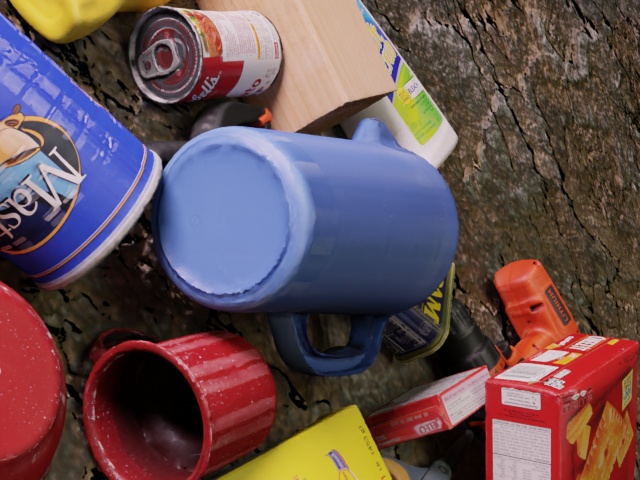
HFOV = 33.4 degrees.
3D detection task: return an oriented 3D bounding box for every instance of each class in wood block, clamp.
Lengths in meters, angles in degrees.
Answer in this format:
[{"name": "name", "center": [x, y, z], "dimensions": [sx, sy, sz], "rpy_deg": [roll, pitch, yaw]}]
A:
[{"name": "wood block", "center": [-0.034, -0.190, 0.864], "dimensions": [0.090, 0.090, 0.206], "rpy_deg": [-25, 89, -55]}, {"name": "clamp", "center": [-0.079, -0.055, 0.762], "dimensions": [0.171, 0.039, 0.120], "rpy_deg": [-75, 148, -46]}]

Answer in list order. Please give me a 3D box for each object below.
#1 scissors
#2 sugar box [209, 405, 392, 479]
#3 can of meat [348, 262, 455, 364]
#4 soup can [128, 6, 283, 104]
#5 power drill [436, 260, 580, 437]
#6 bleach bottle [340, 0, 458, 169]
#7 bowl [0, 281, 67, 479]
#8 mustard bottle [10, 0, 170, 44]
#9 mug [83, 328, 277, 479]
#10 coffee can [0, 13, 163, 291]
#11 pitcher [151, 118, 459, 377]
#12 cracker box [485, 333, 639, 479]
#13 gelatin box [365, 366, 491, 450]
[{"name": "scissors", "center": [0.078, 0.177, 0.844], "dimensions": [0.096, 0.016, 0.201], "rpy_deg": [37, 23, -3]}, {"name": "sugar box", "center": [-0.025, 0.178, 0.663], "dimensions": [0.175, 0.048, 0.093], "rpy_deg": [-21, 82, -48]}, {"name": "can of meat", "center": [0.061, 0.036, 0.880], "dimensions": [0.083, 0.058, 0.102], "rpy_deg": [40, 42, -28]}, {"name": "soup can", "center": [-0.083, -0.138, 0.789], "dimensions": [0.102, 0.069, 0.068], "rpy_deg": [-17, 83, -55]}, {"name": "power drill", "center": [0.170, 0.095, 0.986], "dimensions": [0.184, 0.057, 0.187], "rpy_deg": [60, 38, -14]}, {"name": "bleach bottle", "center": [0.023, -0.165, 0.949], "dimensions": [0.251, 0.068, 0.102], "rpy_deg": [55, 37, -10]}, {"name": "bowl", "center": [-0.184, 0.073, 0.540], "dimensions": [0.161, 0.055, 0.162], "rpy_deg": [30, 47, -40]}, {"name": "mustard bottle", "center": [-0.145, -0.207, 0.758], "dimensions": [0.096, 0.058, 0.191], "rpy_deg": [57, 36, -6]}, {"name": "mug", "center": [-0.088, 0.092, 0.637], "dimensions": [0.117, 0.093, 0.081], "rpy_deg": [36, 22, 23]}, {"name": "coffee can", "center": [-0.172, -0.054, 0.591], "dimensions": [0.140, 0.103, 0.102], "rpy_deg": [44, 40, -26]}, {"name": "pitcher", "center": [-0.005, 0.001, 0.714], "dimensions": [0.149, 0.145, 0.242], "rpy_deg": [51, 19, 17]}, {"name": "cracker box", "center": [0.204, 0.200, 0.880], "dimensions": [0.163, 0.072, 0.214], "rpy_deg": [-15, 105, -52]}, {"name": "gelatin box", "center": [0.088, 0.132, 0.840], "dimensions": [0.089, 0.073, 0.030], "rpy_deg": [-19, 86, -55]}]
